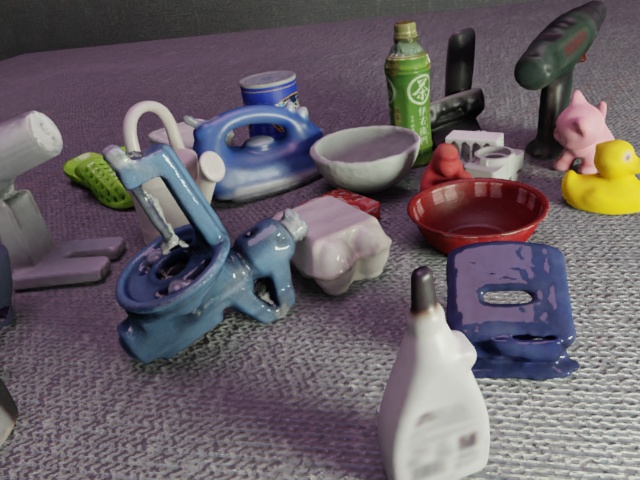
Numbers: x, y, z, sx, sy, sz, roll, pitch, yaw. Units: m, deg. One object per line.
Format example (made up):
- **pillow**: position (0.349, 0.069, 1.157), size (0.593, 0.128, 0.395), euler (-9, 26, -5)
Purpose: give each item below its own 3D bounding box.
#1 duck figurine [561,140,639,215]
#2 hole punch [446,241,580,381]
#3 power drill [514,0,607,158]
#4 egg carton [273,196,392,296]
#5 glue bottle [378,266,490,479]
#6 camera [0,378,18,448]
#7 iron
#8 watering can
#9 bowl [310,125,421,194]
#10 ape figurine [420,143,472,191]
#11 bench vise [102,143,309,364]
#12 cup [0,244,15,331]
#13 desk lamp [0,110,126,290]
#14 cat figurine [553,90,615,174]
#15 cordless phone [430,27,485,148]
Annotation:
- **duck figurine**: position (0.362, -0.085, 0.724), size (0.104, 0.086, 0.078), euler (7, 32, 27)
- **hole punch**: position (0.166, 0.060, 0.502), size (0.108, 0.091, 0.101), euler (-2, 29, 12)
- **power drill**: position (0.375, -0.244, 0.887), size (0.075, 0.209, 0.230), euler (18, 38, 40)
- **egg carton**: position (0.006, 0.002, 0.675), size (0.107, 0.069, 0.149), euler (-24, 32, -27)
- **glue bottle**: position (0.073, 0.092, 0.380), size (0.078, 0.173, 0.037), euler (-13, 29, -9)
- **camera**: position (-0.344, 0.122, 0.514), size (0.143, 0.101, 0.137), euler (-3, 28, 10)
- **iron**: position (-0.091, -0.156, 0.918), size (0.259, 0.142, 0.118), euler (-18, 30, -17)
- **watering can**: position (-0.204, -0.092, 0.773), size (0.172, 0.194, 0.101), euler (-4, 28, 8)
- **bowl**: position (0.071, -0.115, 0.869), size (0.167, 0.075, 0.167), euler (-6, 28, 4)
- **ape figurine**: position (0.168, -0.084, 0.769), size (0.078, 0.092, 0.076), euler (-11, 28, -6)
- **bench vise**: position (-0.119, -0.007, 0.565), size (0.121, 0.220, 0.208), euler (17, 37, 39)
- **cup**: position (-0.376, 0.065, 0.633), size (0.092, 0.095, 0.117), euler (-26, 33, -29)
- **desk lamp**: position (-0.384, -0.052, 0.726), size (0.203, 0.214, 0.118), euler (-6, 28, 4)
- **cat figurine**: position (0.382, -0.160, 0.825), size (0.128, 0.118, 0.067), euler (-30, 35, -34)
- **cordless phone**: position (0.214, -0.265, 0.993), size (0.148, 0.185, 0.093), euler (-23, 32, -26)
